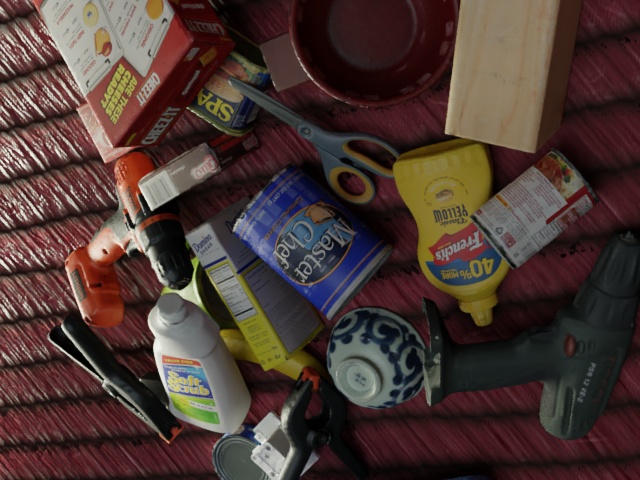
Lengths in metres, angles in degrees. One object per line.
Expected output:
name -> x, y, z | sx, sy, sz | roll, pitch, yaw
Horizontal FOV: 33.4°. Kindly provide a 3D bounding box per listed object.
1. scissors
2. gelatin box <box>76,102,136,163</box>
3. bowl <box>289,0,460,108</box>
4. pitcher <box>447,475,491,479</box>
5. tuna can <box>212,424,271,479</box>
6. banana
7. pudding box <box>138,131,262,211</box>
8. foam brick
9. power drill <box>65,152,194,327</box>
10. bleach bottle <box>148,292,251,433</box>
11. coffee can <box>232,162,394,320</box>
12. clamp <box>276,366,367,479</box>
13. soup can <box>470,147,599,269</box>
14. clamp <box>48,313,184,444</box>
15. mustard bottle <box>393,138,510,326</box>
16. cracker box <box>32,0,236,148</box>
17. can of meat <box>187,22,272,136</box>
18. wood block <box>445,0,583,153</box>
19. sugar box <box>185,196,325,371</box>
scissors -> -0.010, -0.098, 1.112 | 0.202, 0.016, 0.096 | 20, 129, 2
gelatin box -> -0.227, -0.139, 1.226 | 0.089, 0.030, 0.073 | -21, 101, 33
bowl -> 0.051, -0.206, 1.014 | 0.162, 0.055, 0.162 | 0, 96, -1
pitcher -> 0.086, 0.339, 1.207 | 0.243, 0.149, 0.145 | -21, 101, 29
tuna can -> -0.090, 0.274, 1.332 | 0.086, 0.033, 0.086 | 11, 116, 23
banana -> -0.065, 0.141, 1.259 | 0.198, 0.037, 0.070 | 20, 119, 19
pudding box -> -0.131, -0.081, 1.165 | 0.114, 0.089, 0.039 | -24, 97, 34
foam brick -> -0.014, -0.188, 1.065 | 0.051, 0.078, 0.053 | -15, 104, 33
power drill -> -0.220, 0.020, 1.238 | 0.188, 0.057, 0.184 | -48, 53, 34
bleach bottle -> -0.147, 0.133, 1.209 | 0.103, 0.068, 0.251 | 17, 150, 19
coffee can -> -0.007, 0.001, 1.129 | 0.140, 0.102, 0.103 | 41, 124, 6
clamp -> 0.004, 0.225, 1.230 | 0.039, 0.120, 0.171 | 36, 126, 53
soup can -> 0.201, -0.029, 1.005 | 0.102, 0.068, 0.068 | -40, 90, 6
clamp -> -0.250, 0.167, 1.307 | 0.210, 0.036, 0.165 | 43, 160, -1
mustard bottle -> 0.143, -0.003, 1.075 | 0.096, 0.058, 0.191 | -12, 106, 18
cracker box -> -0.198, -0.228, 1.110 | 0.164, 0.071, 0.214 | -46, 66, 34
can of meat -> -0.102, -0.173, 1.130 | 0.102, 0.057, 0.084 | 34, 120, 9
wood block -> 0.178, -0.196, 0.954 | 0.090, 0.090, 0.206 | 15, 118, 22
sugar box -> -0.071, 0.047, 1.188 | 0.048, 0.093, 0.176 | -29, 96, 33
